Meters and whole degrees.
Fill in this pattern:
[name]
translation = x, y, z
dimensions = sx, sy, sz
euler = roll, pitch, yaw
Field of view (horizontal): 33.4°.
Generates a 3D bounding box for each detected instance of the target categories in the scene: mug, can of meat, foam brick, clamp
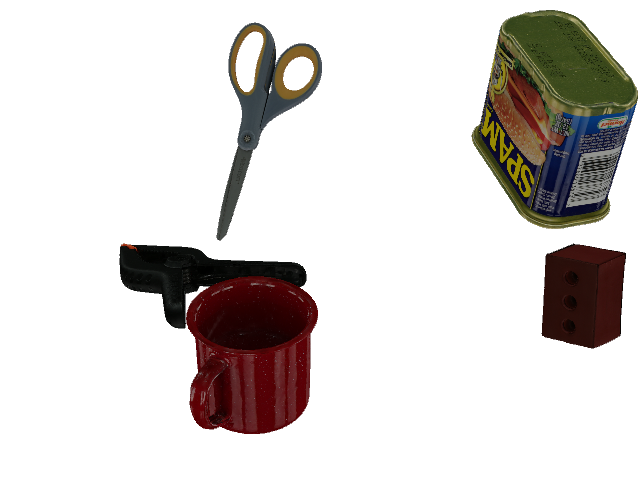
[mug]
translation = -0.054, 0.091, 0.763
dimensions = 0.093, 0.081, 0.117
euler = 16, 35, 23
[can of meat]
translation = 0.134, -0.072, 0.617
dimensions = 0.057, 0.084, 0.102
euler = -9, 45, -15
[foam brick]
translation = 0.229, 0.048, 0.929
dimensions = 0.053, 0.078, 0.051
euler = 12, 20, 40
[clamp]
translation = -0.142, 0.038, 1.066
dimensions = 0.210, 0.036, 0.164
euler = 11, 21, 38

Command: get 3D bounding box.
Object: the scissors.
[scissors]
translation = -0.047, -0.100, 0.984
dimensions = 0.096, 0.202, 0.016
euler = 0, -3, 7
